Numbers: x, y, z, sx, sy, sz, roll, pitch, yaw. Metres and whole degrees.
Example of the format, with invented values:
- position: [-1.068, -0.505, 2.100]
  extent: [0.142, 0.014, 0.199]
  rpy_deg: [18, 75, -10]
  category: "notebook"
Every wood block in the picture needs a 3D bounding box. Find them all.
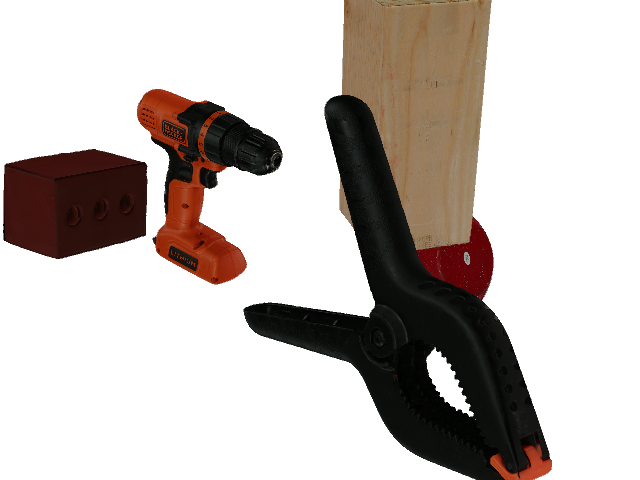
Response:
- position: [0.072, -0.103, 0.861]
  extent: [0.090, 0.206, 0.091]
  rpy_deg: [-8, 29, -15]
  category: "wood block"

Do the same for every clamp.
- position: [0.041, 0.036, 0.546]
  extent: [0.036, 0.165, 0.210]
  rpy_deg: [-13, 42, -39]
  category: "clamp"

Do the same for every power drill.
- position: [-0.114, -0.052, 1.109]
  extent: [0.185, 0.188, 0.057]
  rpy_deg: [27, 37, 34]
  category: "power drill"

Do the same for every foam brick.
- position: [-0.158, -0.025, 0.690]
  extent: [0.051, 0.053, 0.078]
  rpy_deg: [17, 22, 34]
  category: "foam brick"

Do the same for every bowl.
- position: [0.145, 0.022, 1.205]
  extent: [0.161, 0.162, 0.055]
  rpy_deg: [0, -6, -39]
  category: "bowl"
